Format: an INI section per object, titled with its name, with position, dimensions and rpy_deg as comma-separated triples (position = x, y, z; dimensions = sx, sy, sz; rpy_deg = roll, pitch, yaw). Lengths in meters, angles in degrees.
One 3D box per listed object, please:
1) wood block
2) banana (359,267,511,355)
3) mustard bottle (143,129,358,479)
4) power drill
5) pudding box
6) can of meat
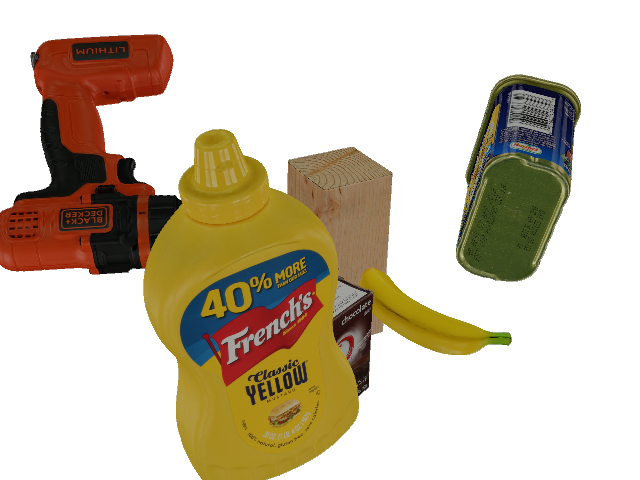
[wood block]
position = 0.018, 0.009, 1.232
dimensions = 0.090, 0.206, 0.090
rpy_deg = -14, 31, -26
[banana]
position = 0.092, 0.072, 1.051
dimensions = 0.069, 0.037, 0.198
rpy_deg = 1, 19, -43
[mustard bottle]
position = -0.036, 0.031, 0.526
dimensions = 0.096, 0.191, 0.058
rpy_deg = -21, 37, -17
[power drill]
position = -0.143, -0.064, 0.786
dimensions = 0.184, 0.187, 0.057
rpy_deg = -3, -31, -6
[pudding box]
position = -0.011, 0.089, 0.741
dimensions = 0.039, 0.090, 0.113
rpy_deg = 25, 41, 30
[can of meat]
position = 0.122, -0.036, 0.662
dimensions = 0.057, 0.102, 0.084
rpy_deg = 15, 43, 4
